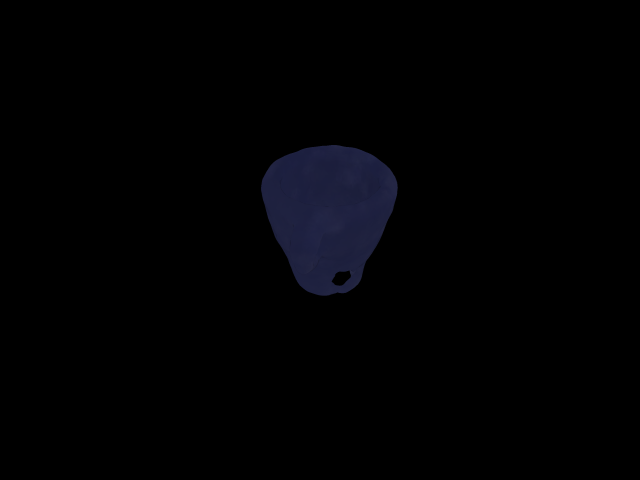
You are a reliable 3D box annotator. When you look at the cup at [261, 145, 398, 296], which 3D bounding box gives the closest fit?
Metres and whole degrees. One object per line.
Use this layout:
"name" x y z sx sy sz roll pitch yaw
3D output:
"cup" 0.004 0.001 0.400 0.091 0.095 0.118 8 39 10
